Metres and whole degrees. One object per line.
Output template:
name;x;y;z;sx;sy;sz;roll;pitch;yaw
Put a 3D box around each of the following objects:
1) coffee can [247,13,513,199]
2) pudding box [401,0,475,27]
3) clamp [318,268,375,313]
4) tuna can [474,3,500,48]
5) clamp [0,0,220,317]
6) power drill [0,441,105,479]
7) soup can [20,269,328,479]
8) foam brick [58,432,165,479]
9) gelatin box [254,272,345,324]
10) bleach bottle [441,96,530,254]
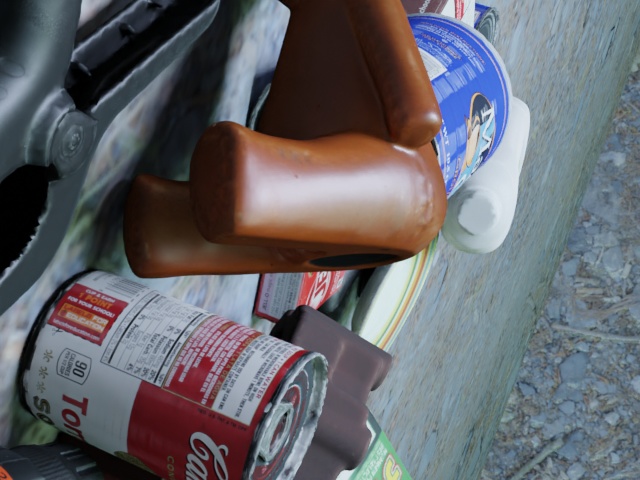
coffee can;0.037;-0.061;0.574;0.140;0.103;0.103;-39;145;-59
pudding box;0.066;-0.132;0.699;0.113;0.039;0.090;-60;162;-24
clamp;0.052;-0.037;0.763;0.210;0.036;0.164;-69;164;10
tuna can;0.107;-0.141;0.820;0.086;0.034;0.086;-56;158;-37
clamp;-0.084;-0.039;0.335;0.171;0.039;0.120;-64;157;0
power drill;-0.145;0.160;0.346;0.184;0.057;0.188;5;102;-69
soup can;-0.057;0.058;0.421;0.068;0.102;0.068;-57;159;-37
foam brick;-0.073;0.080;0.482;0.051;0.053;0.078;79;34;-59
gelatin box;-0.004;0.001;0.642;0.073;0.030;0.089;-38;144;-60
bleach bottle;0.128;-0.054;0.837;0.250;0.068;0.102;-54;154;-73
